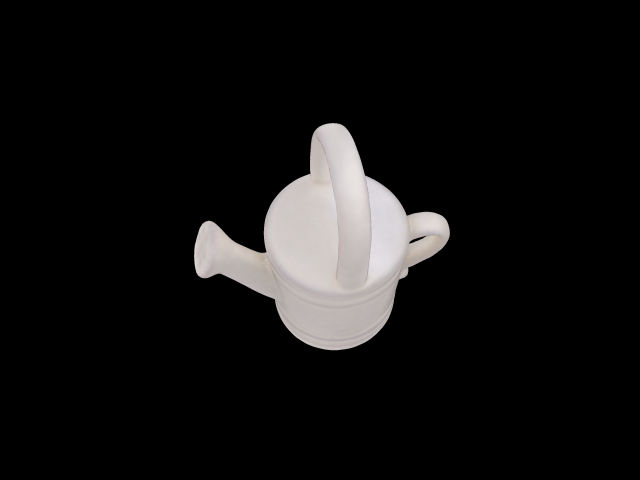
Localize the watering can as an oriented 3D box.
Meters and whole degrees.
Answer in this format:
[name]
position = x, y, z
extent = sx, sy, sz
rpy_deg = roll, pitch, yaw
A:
[watering can]
position = 0.004, 0.003, 0.399
extent = 0.173, 0.194, 0.100
rpy_deg = -29, 65, -14
